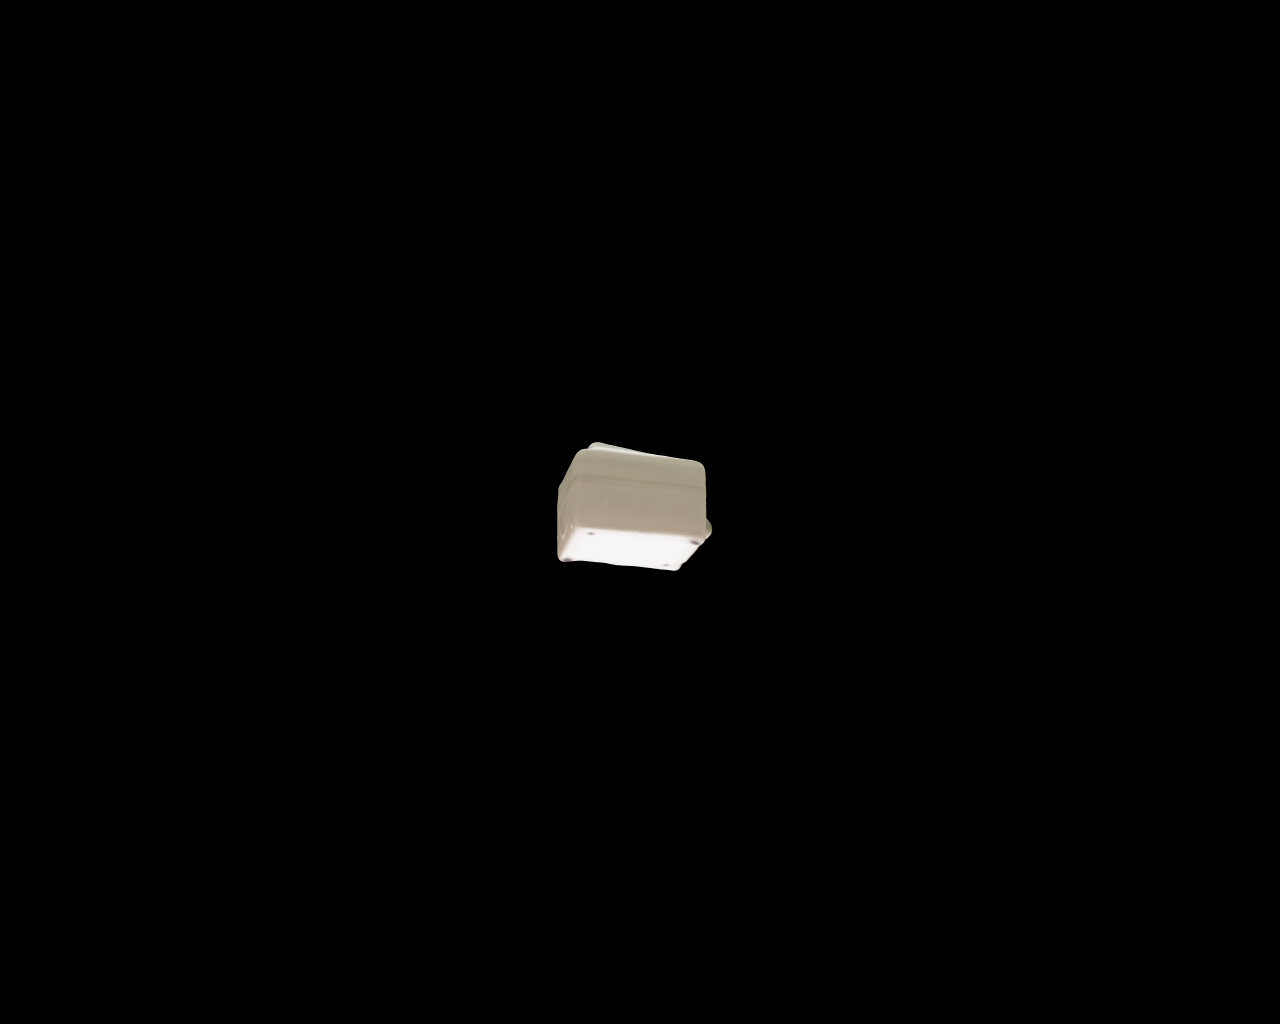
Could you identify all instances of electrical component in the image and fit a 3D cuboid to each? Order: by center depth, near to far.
[{"bbox_3d":[0.001,-0.003,0.650,0.096,0.061,0.061,6,-24,-14],"label":"electrical component"}]
